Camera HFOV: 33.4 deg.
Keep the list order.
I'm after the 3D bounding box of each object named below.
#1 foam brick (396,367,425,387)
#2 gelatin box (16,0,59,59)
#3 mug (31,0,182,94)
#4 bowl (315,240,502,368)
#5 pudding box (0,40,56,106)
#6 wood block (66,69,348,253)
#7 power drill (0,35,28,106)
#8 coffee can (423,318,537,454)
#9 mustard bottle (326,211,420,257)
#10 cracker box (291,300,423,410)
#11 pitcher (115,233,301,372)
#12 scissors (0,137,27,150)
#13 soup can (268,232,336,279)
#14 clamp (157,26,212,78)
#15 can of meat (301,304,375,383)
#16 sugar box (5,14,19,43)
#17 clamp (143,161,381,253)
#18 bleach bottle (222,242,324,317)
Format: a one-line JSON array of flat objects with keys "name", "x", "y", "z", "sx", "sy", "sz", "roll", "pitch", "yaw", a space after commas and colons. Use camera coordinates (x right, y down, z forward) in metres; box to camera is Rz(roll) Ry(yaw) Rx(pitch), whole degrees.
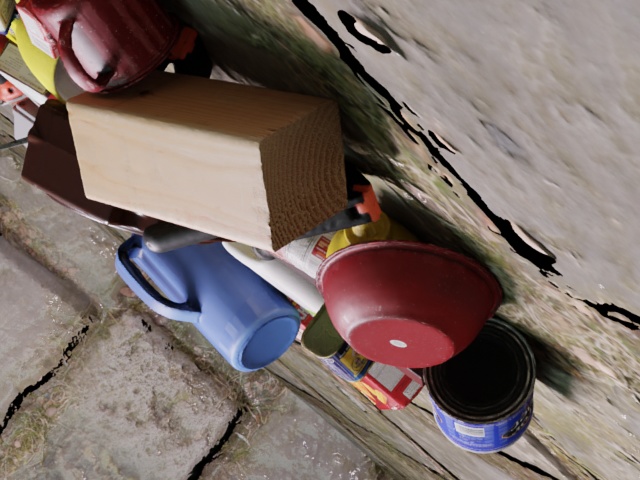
[{"name": "foam brick", "x": 0.105, "y": 0.126, "z": 1.249, "sx": 0.078, "sy": 0.053, "sz": 0.051, "roll": 34, "pitch": 168, "yaw": 17}, {"name": "gelatin box", "x": -0.218, "y": -0.202, "z": 0.907, "sx": 0.030, "sy": 0.073, "sz": 0.089, "roll": 37, "pitch": 168, "yaw": 1}, {"name": "mug", "x": -0.169, "y": -0.165, "z": 0.814, "sx": 0.093, "sy": 0.117, "sz": 0.081, "roll": -9, "pitch": 137, "yaw": 29}, {"name": "bowl", "x": 0.072, "y": 0.065, "z": 0.907, "sx": 0.162, "sy": 0.055, "sz": 0.162, "roll": 8, "pitch": 149, "yaw": 5}, {"name": "pudding box", "x": -0.287, "y": -0.162, "z": 1.147, "sx": 0.114, "sy": 0.039, "sz": 0.090, "roll": 28, "pitch": 169, "yaw": 38}, {"name": "wood block", "x": -0.089, "y": -0.068, "z": 0.826, "sx": 0.206, "sy": 0.090, "sz": 0.090, "roll": 16, "pitch": 124, "yaw": 37}, {"name": "power drill", "x": -0.391, "y": -0.245, "z": 1.187, "sx": 0.187, "sy": 0.057, "sz": 0.184, "roll": 35, "pitch": -141, "yaw": -63}, {"name": "coffee can", "x": 0.155, "y": 0.142, "z": 1.028, "sx": 0.103, "sy": 0.102, "sz": 0.140, "roll": 34, "pitch": 168, "yaw": 20}, {"name": "mustard bottle", "x": 0.056, "y": 0.029, "z": 0.966, "sx": 0.096, "sy": 0.058, "sz": 0.191, "roll": 12, "pitch": 152, "yaw": 22}, {"name": "cracker box", "x": 0.040, "y": 0.150, "z": 1.502, "sx": 0.213, "sy": 0.072, "sz": 0.164, "roll": 39, "pitch": 168, "yaw": 0}, {"name": "pitcher", "x": -0.143, "y": 0.058, "z": 1.389, "sx": 0.243, "sy": 0.149, "sz": 0.145, "roll": 46, "pitch": 180, "yaw": 32}, {"name": "scissors", "x": -0.290, "y": -0.132, "z": 1.204, "sx": 0.096, "sy": 0.201, "sz": 0.016, "roll": -118, "pitch": 20, "yaw": -57}, {"name": "soup can", "x": -0.007, "y": 0.001, "z": 1.066, "sx": 0.102, "sy": 0.068, "sz": 0.068, "roll": 32, "pitch": 167, "yaw": 28}, {"name": "clamp", "x": -0.148, "y": -0.157, "z": 0.928, "sx": 0.120, "sy": 0.039, "sz": 0.172, "roll": 22, "pitch": 165, "yaw": -11}, {"name": "can of meat", "x": 0.038, "y": 0.111, "z": 1.283, "sx": 0.058, "sy": 0.102, "sz": 0.083, "roll": 27, "pitch": 167, "yaw": 40}, {"name": "sugar box", "x": -0.272, "y": -0.205, "z": 1.133, "sx": 0.176, "sy": 0.048, "sz": 0.093, "roll": 37, "pitch": 170, "yaw": 14}, {"name": "clamp", "x": -0.042, "y": -0.031, "z": 0.892, "sx": 0.210, "sy": 0.164, "sz": 0.036, "roll": 12, "pitch": 135, "yaw": 47}, {"name": "bleach bottle", "x": -0.013, "y": 0.057, "z": 1.329, "sx": 0.103, "sy": 0.068, "sz": 0.250, "roll": 32, "pitch": 171, "yaw": 45}]
